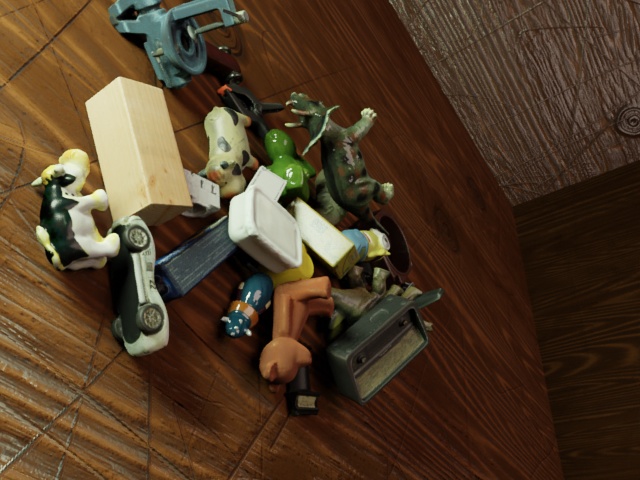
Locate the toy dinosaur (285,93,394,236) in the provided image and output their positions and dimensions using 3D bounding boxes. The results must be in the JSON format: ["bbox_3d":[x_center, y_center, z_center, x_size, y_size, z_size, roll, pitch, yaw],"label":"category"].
[{"bbox_3d":[0.059,-0.153,1.209,0.192,0.131,0.404,-34,109,-35],"label":"toy dinosaur"}]

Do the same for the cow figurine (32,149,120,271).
[{"bbox_3d":[-0.340,-0.042,0.718,0.098,0.068,0.167,-9,77,-54],"label":"cow figurine"}]

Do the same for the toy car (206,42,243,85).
[{"bbox_3d":[-0.237,-0.387,1.132,0.202,0.053,0.089,2,64,-63],"label":"toy car"}]

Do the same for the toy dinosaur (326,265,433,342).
[{"bbox_3d":[0.100,0.159,1.218,0.471,0.105,0.198,24,71,-34],"label":"toy dinosaur"}]

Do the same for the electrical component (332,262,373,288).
[{"bbox_3d":[0.075,0.055,1.344,0.115,0.058,0.134,8,63,-55],"label":"electrical component"}]

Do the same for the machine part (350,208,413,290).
[{"bbox_3d":[0.175,0.024,1.502,0.201,0.087,0.201,64,31,-8],"label":"machine part"}]

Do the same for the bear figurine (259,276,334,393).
[{"bbox_3d":[-0.042,0.174,0.982,0.120,0.132,0.196,81,8,-54],"label":"bear figurine"}]

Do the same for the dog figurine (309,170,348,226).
[{"bbox_3d":[0.012,-0.102,1.282,0.190,0.121,0.172,-23,90,-60],"label":"dog figurine"}]

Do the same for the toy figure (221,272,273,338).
[{"bbox_3d":[-0.129,0.121,0.959,0.154,0.064,0.057,-62,162,-48],"label":"toy figure"}]

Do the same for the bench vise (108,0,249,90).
[{"bbox_3d":[-0.244,-0.392,0.958,0.129,0.241,0.223,-49,129,-62],"label":"bench vise"}]

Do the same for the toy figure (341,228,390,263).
[{"bbox_3d":[0.087,0.016,1.256,0.180,0.089,0.082,-7,78,-44],"label":"toy figure"}]

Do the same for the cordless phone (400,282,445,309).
[{"bbox_3d":[0.256,0.153,1.446,0.088,0.184,0.146,61,30,-3],"label":"cordless phone"}]

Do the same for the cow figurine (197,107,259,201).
[{"bbox_3d":[-0.182,-0.168,1.045,0.127,0.086,0.195,22,55,-60],"label":"cow figurine"}]

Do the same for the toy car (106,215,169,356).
[{"bbox_3d":[-0.262,0.063,0.761,0.056,0.073,0.201,6,66,-54],"label":"toy car"}]

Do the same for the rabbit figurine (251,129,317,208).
[{"bbox_3d":[-0.070,-0.160,1.184,0.159,0.121,0.170,23,54,-59],"label":"rabbit figurine"}]

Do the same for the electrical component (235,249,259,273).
[{"bbox_3d":[-0.135,0.014,1.032,0.074,0.048,0.119,39,40,-40],"label":"electrical component"}]

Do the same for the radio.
[{"bbox_3d":[0.125,0.224,1.139,0.229,0.073,0.131,-35,118,-30],"label":"radio"}]

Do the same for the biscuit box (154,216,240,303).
[{"bbox_3d":[-0.208,0.030,0.888,0.062,0.059,0.203,62,29,-12],"label":"biscuit box"}]

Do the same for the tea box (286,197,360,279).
[{"bbox_3d":[-0.002,-0.003,1.134,0.170,0.068,0.098,40,-8,20],"label":"tea box"}]

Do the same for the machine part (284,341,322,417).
[{"bbox_3d":[-0.035,0.267,1.037,0.084,0.039,0.139,14,60,-46],"label":"machine part"}]
